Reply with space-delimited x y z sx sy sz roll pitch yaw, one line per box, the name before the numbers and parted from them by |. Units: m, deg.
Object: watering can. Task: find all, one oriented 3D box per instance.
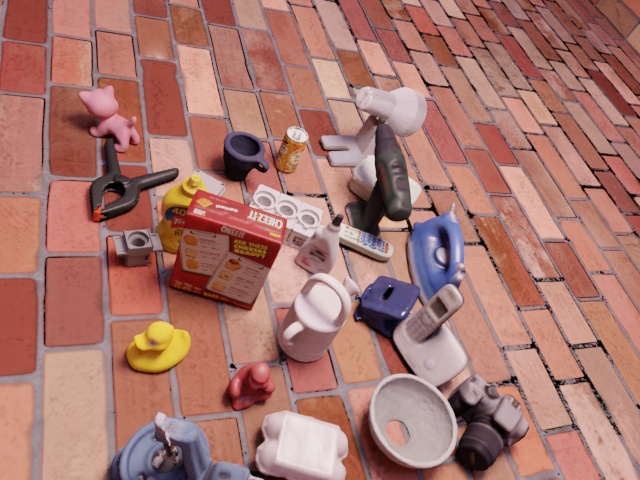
watering can | 0.000 0.125 1.025 0.101 0.194 0.173 29 46 1

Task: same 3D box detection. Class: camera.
camera | 0.299 0.337 1.047 0.143 0.100 0.137 41 47 12

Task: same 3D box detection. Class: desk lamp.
desk lamp | 0.136 -0.287 1.424 0.204 0.213 0.117 -6 55 -29

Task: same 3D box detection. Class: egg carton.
egg carton | -0.027 0.338 0.917 0.150 0.069 0.107 18 47 -10

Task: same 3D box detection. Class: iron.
iron | 0.277 0.045 1.257 0.119 0.141 0.258 12 48 -15

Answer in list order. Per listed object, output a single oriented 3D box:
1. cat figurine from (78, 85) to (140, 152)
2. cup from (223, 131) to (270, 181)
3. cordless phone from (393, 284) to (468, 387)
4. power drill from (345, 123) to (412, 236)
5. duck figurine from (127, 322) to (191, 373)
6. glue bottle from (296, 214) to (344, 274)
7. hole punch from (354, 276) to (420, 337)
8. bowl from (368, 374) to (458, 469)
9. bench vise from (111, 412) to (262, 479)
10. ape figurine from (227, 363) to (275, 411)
cat figurine | -0.440 -0.266 1.205 0.128 0.117 0.067 30 46 2
cup | -0.165 -0.170 1.267 0.117 0.095 0.092 39 47 10
cordless phone | 0.232 0.181 1.090 0.094 0.185 0.147 -18 61 -35
power drill | 0.131 -0.113 1.277 0.076 0.208 0.229 2 51 -23
duck figurine | -0.262 0.166 0.943 0.105 0.086 0.077 -11 57 -32
glue bottle | 0.011 0.004 1.146 0.078 0.173 0.037 27 46 -1
hole punch | 0.136 0.125 1.159 0.101 0.091 0.109 34 46 5
bowl | 0.151 0.327 1.006 0.168 0.074 0.167 13 48 -14
bench vise | -0.171 0.294 0.784 0.208 0.219 0.121 6 50 -20
ape figurine | -0.109 0.235 0.951 0.078 0.092 0.076 19 47 -9
